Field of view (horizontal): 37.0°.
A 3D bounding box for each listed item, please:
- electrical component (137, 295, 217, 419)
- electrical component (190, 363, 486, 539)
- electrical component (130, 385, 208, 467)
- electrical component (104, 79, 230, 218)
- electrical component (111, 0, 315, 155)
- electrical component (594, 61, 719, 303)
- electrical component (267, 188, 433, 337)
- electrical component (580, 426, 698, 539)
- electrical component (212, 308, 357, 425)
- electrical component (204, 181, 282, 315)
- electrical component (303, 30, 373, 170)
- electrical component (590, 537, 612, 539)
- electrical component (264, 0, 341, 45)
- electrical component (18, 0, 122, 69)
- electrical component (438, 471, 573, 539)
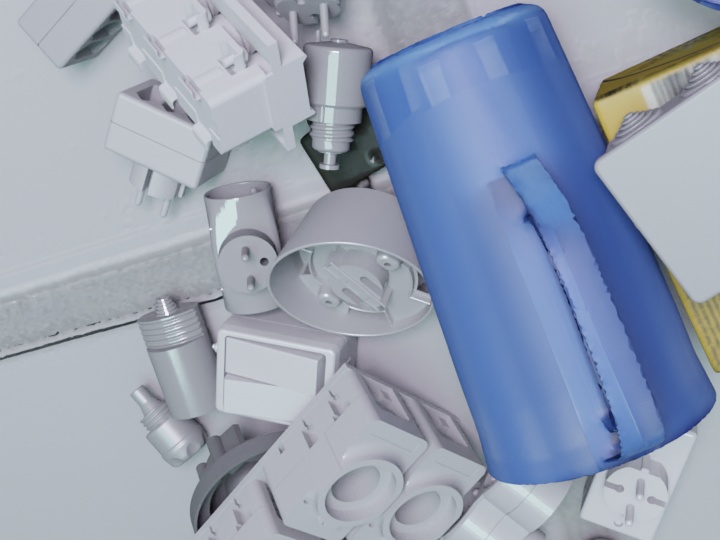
[{"bbox_3d":[-0.121,0.056,0.732,0.043,0.043,0.081,-11,106,20],"label":"electrical component"},{"bbox_3d":[-0.021,0.162,0.686,0.105,0.060,0.186,29,108,-36],"label":"electrical component"},{"bbox_3d":[-0.139,0.108,0.762,0.035,0.035,0.061,-40,92,25],"label":"electrical component"},{"bbox_3d":[-0.124,-0.070,0.683,0.066,0.047,0.076,25,116,7],"label":"electrical component"},{"bbox_3d":[-0.086,-0.124,0.606,0.121,0.063,0.078,49,161,32],"label":"electrical component"},{"bbox_3d":[0.177,-0.047,0.526,0.100,0.048,0.099,-36,96,25],"label":"electrical component"},{"bbox_3d":[0.000,0.000,0.652,0.099,0.064,0.099,12,138,12],"label":"electrical component"},{"bbox_3d":[0.169,0.127,0.655,0.047,0.075,0.083,19,114,9],"label":"electrical component"},{"bbox_3d":[-0.055,0.062,0.705,0.096,0.061,0.061,10,112,13],"label":"electrical component"},{"bbox_3d":[-0.070,-0.009,0.674,0.043,0.079,0.077,-10,108,-3],"label":"electrical component"},{"bbox_3d":[-0.015,-0.097,0.620,0.040,0.040,0.078,9,106,13],"label":"electrical component"},{"bbox_3d":[0.145,0.224,0.708,0.054,0.059,0.095,42,116,-2],"label":"electrical component"},{"bbox_3d":[-0.030,-0.163,0.603,0.066,0.047,0.076,-9,77,19],"label":"electrical component"},{"bbox_3d":[-0.180,-0.176,0.660,0.066,0.047,0.076,-39,95,25],"label":"electrical component"},{"bbox_3d":[0.097,0.178,0.708,0.074,0.052,0.138,37,116,0],"label":"electrical component"}]
